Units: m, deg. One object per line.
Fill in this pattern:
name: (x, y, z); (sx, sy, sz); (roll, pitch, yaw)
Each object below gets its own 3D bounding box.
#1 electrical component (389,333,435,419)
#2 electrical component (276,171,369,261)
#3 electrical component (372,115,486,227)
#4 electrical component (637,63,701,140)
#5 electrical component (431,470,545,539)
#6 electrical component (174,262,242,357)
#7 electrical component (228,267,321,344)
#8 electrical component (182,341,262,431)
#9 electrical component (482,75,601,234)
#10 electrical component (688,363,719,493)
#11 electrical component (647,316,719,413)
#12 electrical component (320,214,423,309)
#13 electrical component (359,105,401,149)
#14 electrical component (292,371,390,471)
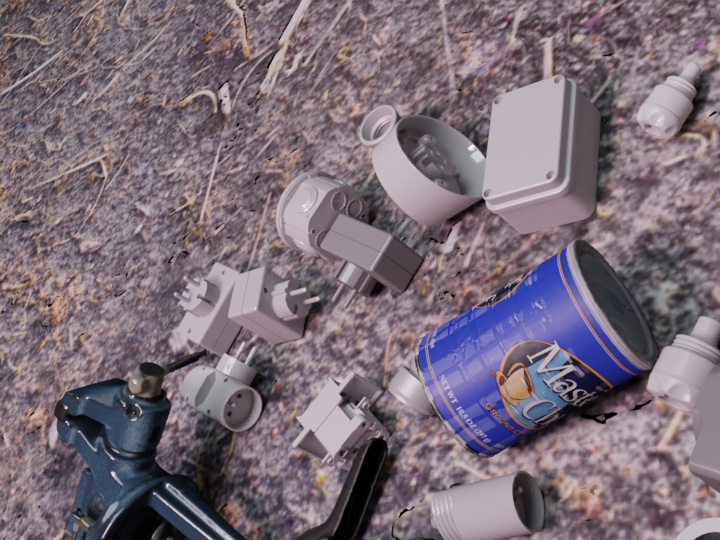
electrical component: (0.055, 0.085, 0.864); (0.055, 0.045, 0.045); (-54, 39, 2)
electrical component: (-0.035, -0.051, 1.023); (0.051, 0.080, 0.080); (25, 82, 45)
electrical component: (0.061, -0.089, 0.943); (0.064, 0.099, 0.099); (-38, 42, 28)
electrical component: (0.245, -0.134, 0.839); (0.061, 0.035, 0.035); (-55, 39, -5)
electrical component: (0.087, 0.174, 0.772); (0.081, 0.043, 0.043); (-22, 49, 33)
electrical component: (-0.155, 0.032, 1.085); (0.047, 0.076, 0.083); (21, 79, 49)
electrical component: (-0.072, 0.030, 1.012); (0.077, 0.066, 0.047); (-16, 53, 37)
electrical component: (-0.124, 0.106, 1.027); (0.077, 0.043, 0.079); (19, 77, 50)
electrical component: (0.150, -0.096, 0.888); (0.078, 0.057, 0.113); (-14, 54, 38)
electrical component: (0.266, 0.054, 0.630); (0.060, 0.105, 0.186); (13, 73, 49)
electrical component: (0.222, 0.062, 0.717); (0.043, 0.043, 0.062); (16, 74, 49)
electrical component: (0.000, 0.000, 0.977); (0.083, 0.047, 0.075); (26, 82, 50)
electrical component: (0.033, -0.124, 1.025); (0.045, 0.055, 0.045); (-25, 48, 31)
electrical component: (-0.012, 0.131, 0.902); (0.081, 0.042, 0.064); (-52, 43, 4)
